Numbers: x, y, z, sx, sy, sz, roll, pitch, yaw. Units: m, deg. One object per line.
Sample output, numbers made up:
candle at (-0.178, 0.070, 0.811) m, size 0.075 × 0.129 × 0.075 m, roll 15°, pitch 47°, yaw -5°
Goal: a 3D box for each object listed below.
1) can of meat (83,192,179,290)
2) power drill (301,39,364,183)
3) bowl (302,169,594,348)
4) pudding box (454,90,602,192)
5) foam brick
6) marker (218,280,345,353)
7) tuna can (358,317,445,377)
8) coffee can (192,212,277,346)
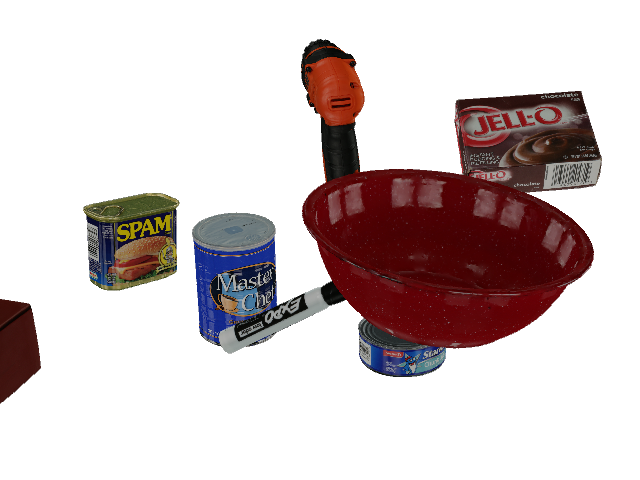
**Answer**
can of meat at (-0.204, 0.001, 1.159) m, size 0.101 × 0.084 × 0.058 m, roll -15°, pitch 25°, yaw -40°
power drill at (0.014, -0.097, 1.056) m, size 0.057 × 0.188 × 0.184 m, roll -8°, pitch 24°, yaw -1°
bowl at (0.067, 0.014, 0.600) m, size 0.162 × 0.055 × 0.162 m, roll 6°, pitch 25°, yaw -3°
pudding box at (0.176, -0.084, 0.916) m, size 0.113 × 0.090 × 0.039 m, roll -3°, pitch -42°, yaw 1°
foam brick at (-0.233, 0.079, 0.713) m, size 0.053 × 0.051 × 0.078 m, roll 8°, pitch 29°, yaw 23°
marker at (-0.023, 0.054, 0.800) m, size 0.121 × 0.020 × 0.020 m, roll -26°, pitch -10°, yaw 21°
tuna can at (0.079, 0.099, 1.035) m, size 0.086 × 0.034 × 0.086 m, roll -1°, pitch 22°, yaw 0°
coffee can at (-0.106, 0.049, 1.343) m, size 0.103 × 0.140 × 0.103 m, roll -1°, pitch 25°, yaw 0°
